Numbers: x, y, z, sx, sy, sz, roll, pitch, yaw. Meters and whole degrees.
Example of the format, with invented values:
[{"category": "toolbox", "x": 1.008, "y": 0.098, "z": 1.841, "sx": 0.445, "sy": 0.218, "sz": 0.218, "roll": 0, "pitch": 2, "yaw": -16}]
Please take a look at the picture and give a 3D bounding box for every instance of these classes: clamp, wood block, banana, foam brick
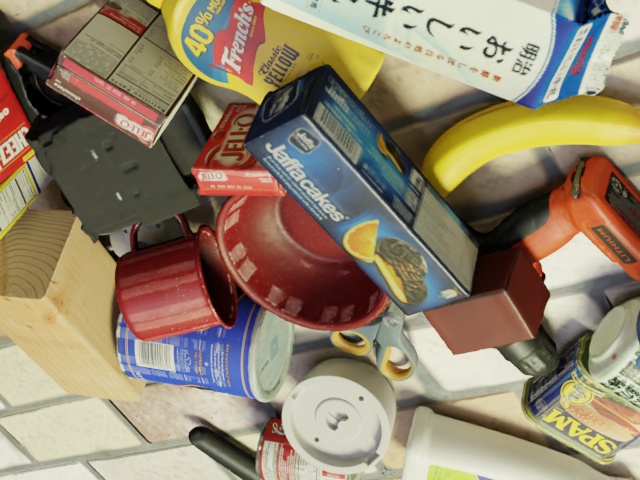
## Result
[{"category": "clamp", "x": -0.052, "y": 0.294, "z": 1.220, "sx": 0.210, "sy": 0.036, "sz": 0.165, "roll": 16, "pitch": 135, "yaw": 9}, {"category": "clamp", "x": -0.218, "y": -0.096, "z": 0.923, "sx": 0.120, "sy": 0.039, "sz": 0.171, "roll": -27, "pitch": 116, "yaw": 27}, {"category": "wood block", "x": -0.235, "y": 0.066, "z": 1.007, "sx": 0.090, "sy": 0.090, "sz": 0.206, "roll": 4, "pitch": 149, "yaw": 21}, {"category": "banana", "x": 0.146, "y": -0.071, "z": 0.790, "sx": 0.198, "sy": 0.037, "sz": 0.069, "roll": -23, "pitch": 111, "yaw": 32}, {"category": "foam brick", "x": 0.129, "y": 0.048, "z": 0.824, "sx": 0.078, "sy": 0.053, "sz": 0.051, "roll": -18, "pitch": 118, "yaw": 40}]

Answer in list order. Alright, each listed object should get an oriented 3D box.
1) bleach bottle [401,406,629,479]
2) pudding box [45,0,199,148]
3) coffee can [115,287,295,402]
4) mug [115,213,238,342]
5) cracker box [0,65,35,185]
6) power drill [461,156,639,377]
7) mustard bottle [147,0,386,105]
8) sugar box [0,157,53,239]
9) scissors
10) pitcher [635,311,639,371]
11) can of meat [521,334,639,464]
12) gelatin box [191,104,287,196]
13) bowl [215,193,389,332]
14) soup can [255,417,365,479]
[{"category": "bleach bottle", "x": 0.208, "y": 0.237, "z": 1.039, "sx": 0.251, "sy": 0.068, "sz": 0.102, "roll": 11, "pitch": 134, "yaw": 10}, {"category": "pudding box", "x": -0.140, "y": -0.132, "z": 0.804, "sx": 0.090, "sy": 0.113, "sz": 0.039, "roll": 32, "pitch": 132, "yaw": -8}, {"category": "coffee can", "x": -0.106, "y": 0.091, "z": 1.006, "sx": 0.140, "sy": 0.102, "sz": 0.103, "roll": 7, "pitch": 133, "yaw": 18}, {"category": "mug", "x": -0.129, "y": 0.030, "z": 0.924, "sx": 0.081, "sy": 0.093, "sz": 0.117, "roll": -15, "pitch": 100, "yaw": 11}, {"category": "cracker box", "x": -0.345, "y": -0.151, "z": 0.879, "sx": 0.164, "sy": 0.072, "sz": 0.213, "roll": 13, "pitch": 136, "yaw": 33}, {"category": "power drill", "x": 0.182, "y": 0.026, "z": 0.854, "sx": 0.184, "sy": 0.057, "sz": 0.188, "roll": 44, "pitch": 132, "yaw": -19}, {"category": "mustard bottle", "x": -0.053, "y": -0.153, "z": 0.784, "sx": 0.191, "sy": 0.058, "sz": 0.096, "roll": 31, "pitch": 120, "yaw": -6}, {"category": "sugar box", "x": -0.309, "y": -0.030, "z": 0.926, "sx": 0.093, "sy": 0.176, "sz": 0.048, "roll": 2, "pitch": 131, "yaw": 21}, {"category": "scissors", "x": 0.048, "y": 0.067, "z": 0.952, "sx": 0.096, "sy": 0.016, "sz": 0.202, "roll": 16, "pitch": 148, "yaw": 19}, {"category": "pitcher", "x": 0.329, "y": 0.020, "z": 0.729, "sx": 0.145, "sy": 0.149, "sz": 0.243, "roll": 26, "pitch": 133, "yaw": -1}, {"category": "can of meat", "x": 0.243, "y": 0.139, "z": 0.936, "sx": 0.102, "sy": 0.057, "sz": 0.084, "roll": 30, "pitch": 133, "yaw": -7}, {"category": "gelatin box", "x": -0.051, "y": -0.072, "z": 0.839, "sx": 0.073, "sy": 0.089, "sz": 0.030, "roll": 3, "pitch": 132, "yaw": 21}, {"category": "bowl", "x": -0.006, "y": 0.001, "z": 0.908, "sx": 0.162, "sy": 0.055, "sz": 0.162, "roll": 15, "pitch": 134, "yaw": 16}, {"category": "soup can", "x": -0.008, "y": 0.227, "z": 1.116, "sx": 0.102, "sy": 0.068, "sz": 0.068, "roll": 6, "pitch": 133, "yaw": 18}]
